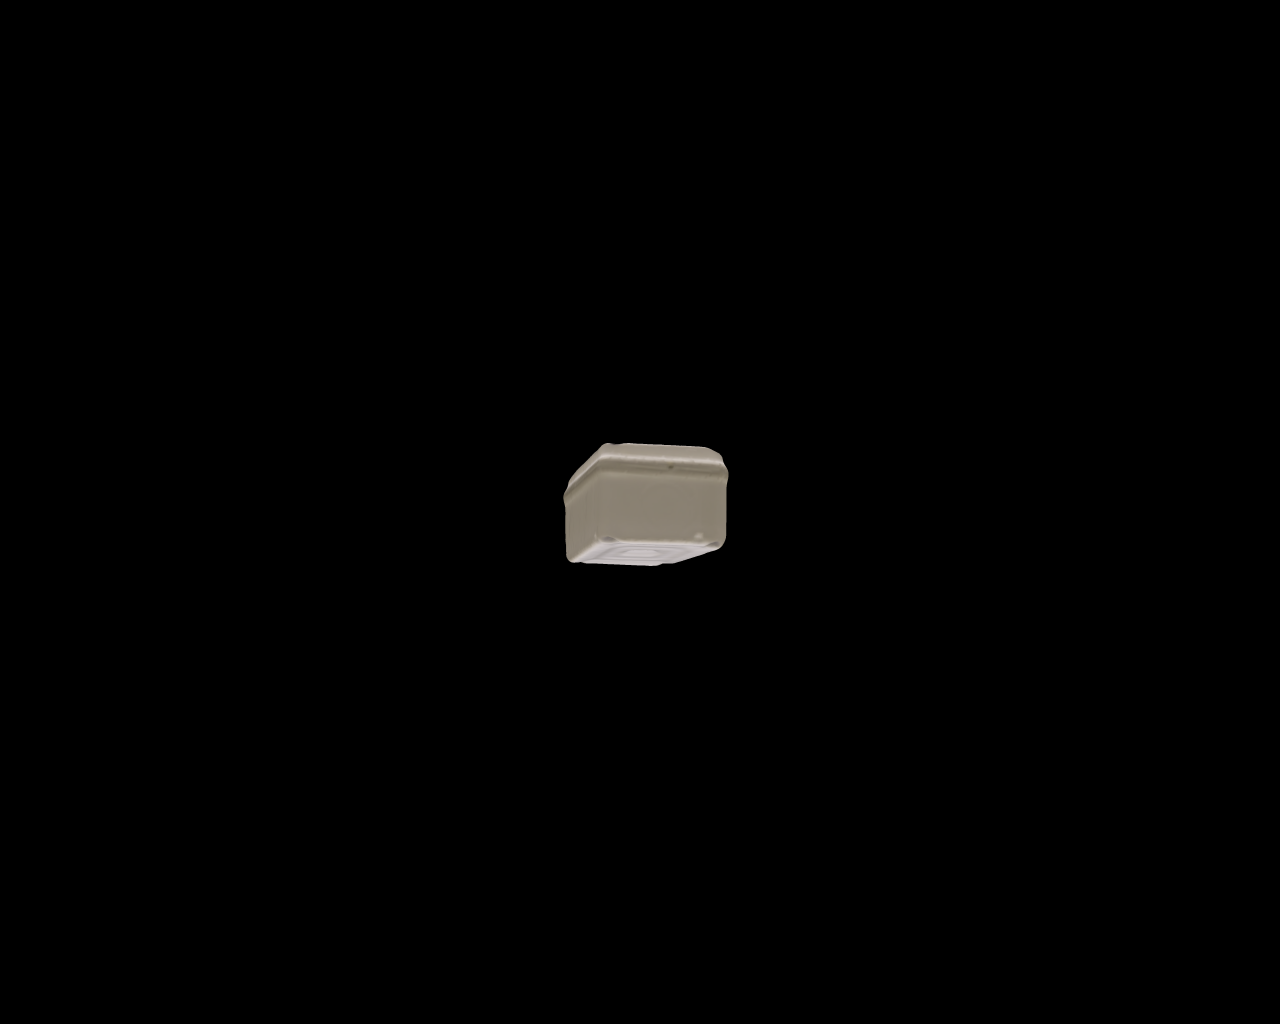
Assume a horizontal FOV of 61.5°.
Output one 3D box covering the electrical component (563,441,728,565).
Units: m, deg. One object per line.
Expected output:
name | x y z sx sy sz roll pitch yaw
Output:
electrical component | 0.001 -0.003 0.650 0.078 0.057 0.113 3 -10 -15
